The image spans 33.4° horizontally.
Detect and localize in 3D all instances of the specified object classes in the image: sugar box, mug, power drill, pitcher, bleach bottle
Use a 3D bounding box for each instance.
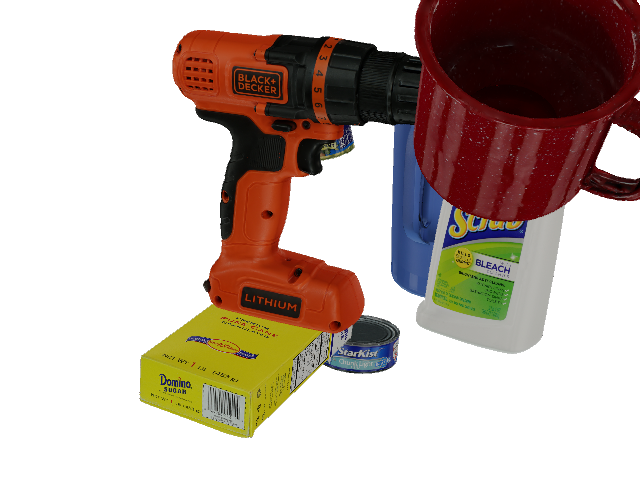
[{"bbox_3d":[-0.050,0.080,0.816,0.093,0.048,0.176,16,28,21],"label":"sugar box"},{"bbox_3d":[0.093,-0.055,0.446,0.117,0.093,0.081,30,-26,16],"label":"mug"},{"bbox_3d":[-0.006,-0.038,0.682,0.185,0.188,0.057,11,24,21],"label":"power drill"},{"bbox_3d":[0.136,-0.056,1.192,0.149,0.243,0.145,-6,28,-17],"label":"pitcher"},{"bbox_3d":[0.138,-0.045,0.819,0.103,0.251,0.067,16,21,31],"label":"bleach bottle"}]

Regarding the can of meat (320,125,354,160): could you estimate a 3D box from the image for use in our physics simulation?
[{"bbox_3d":[-0.025,-0.113,0.951,0.102,0.084,0.057,-4,20,27],"label":"can of meat"}]

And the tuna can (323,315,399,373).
[{"bbox_3d":[0.037,0.105,1.091,0.086,0.034,0.086,3,16,-1],"label":"tuna can"}]
